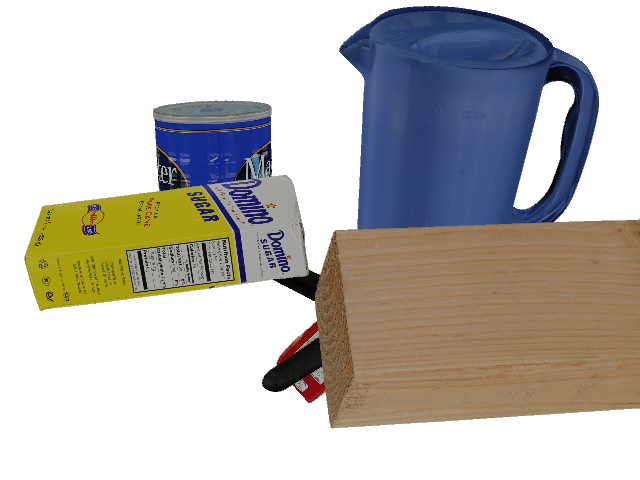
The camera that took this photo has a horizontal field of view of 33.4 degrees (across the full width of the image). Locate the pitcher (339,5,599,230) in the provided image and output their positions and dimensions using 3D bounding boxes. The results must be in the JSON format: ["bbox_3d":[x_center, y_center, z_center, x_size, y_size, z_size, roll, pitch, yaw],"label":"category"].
[{"bbox_3d":[0.100,-0.045,0.808,0.144,0.243,0.149,-20,38,-36],"label":"pitcher"}]

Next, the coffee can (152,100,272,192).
[{"bbox_3d":[-0.092,-0.047,0.940,0.103,0.140,0.103,-1,14,0],"label":"coffee can"}]

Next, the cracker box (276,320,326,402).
[{"bbox_3d":[0.062,0.079,1.262,0.214,0.072,0.164,-47,-7,30],"label":"cracker box"}]

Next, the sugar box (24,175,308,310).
[{"bbox_3d":[-0.100,-0.001,0.712,0.176,0.048,0.093,-10,25,-3],"label":"sugar box"}]

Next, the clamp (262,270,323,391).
[{"bbox_3d":[0.035,0.083,1.049,0.210,0.164,0.036,3,-42,0],"label":"clamp"}]

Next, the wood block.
[{"bbox_3d":[0.107,0.049,0.629,0.206,0.091,0.090,-2,-29,-10],"label":"wood block"}]
